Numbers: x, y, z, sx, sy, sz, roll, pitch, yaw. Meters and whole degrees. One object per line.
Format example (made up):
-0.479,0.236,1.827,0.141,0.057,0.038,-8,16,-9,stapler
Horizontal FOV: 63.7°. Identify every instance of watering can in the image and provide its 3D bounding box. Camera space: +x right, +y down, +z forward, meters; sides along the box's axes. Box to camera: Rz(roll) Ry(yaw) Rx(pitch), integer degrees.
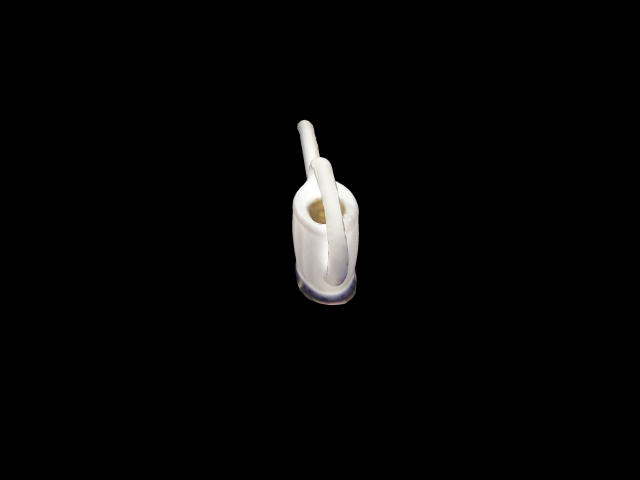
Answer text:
0.003,-0.043,0.850,0.104,0.219,0.356,-5,37,-6,watering can
